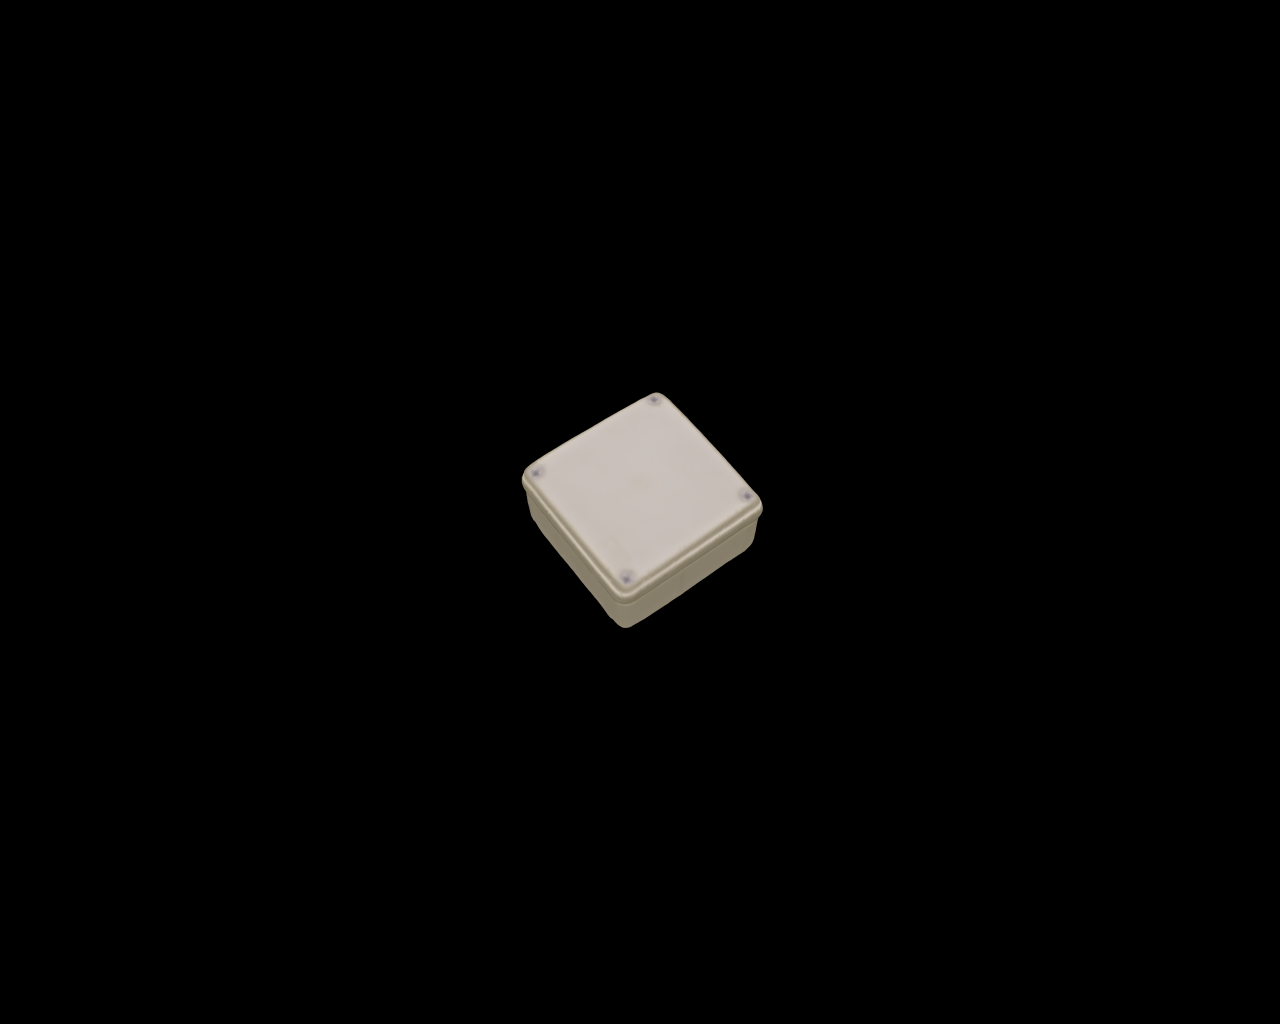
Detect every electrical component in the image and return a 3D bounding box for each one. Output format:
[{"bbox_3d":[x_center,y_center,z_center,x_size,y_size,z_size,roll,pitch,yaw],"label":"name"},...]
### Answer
[{"bbox_3d":[0.001,-0.003,0.650,0.109,0.109,0.056,-32,-26,-18],"label":"electrical component"}]
